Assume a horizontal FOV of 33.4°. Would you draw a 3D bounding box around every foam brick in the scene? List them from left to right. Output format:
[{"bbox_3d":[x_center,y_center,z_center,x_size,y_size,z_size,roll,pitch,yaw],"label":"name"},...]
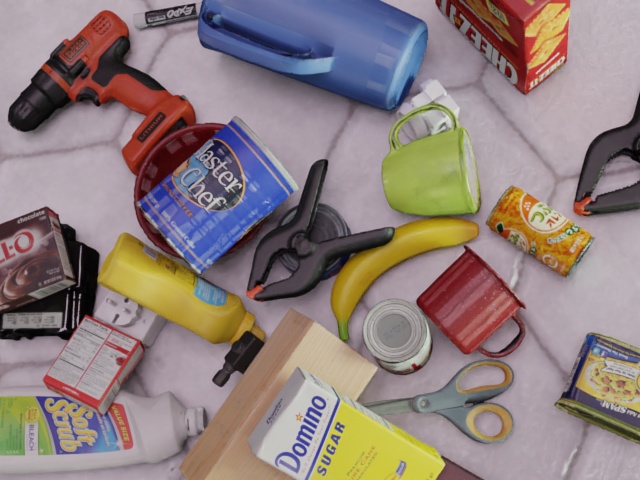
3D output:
[{"bbox_3d":[0.147,0.263,1.094,0.078,0.053,0.051,28,82,16],"label":"foam brick"}]

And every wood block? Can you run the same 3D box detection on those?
[{"bbox_3d":[-0.044,0.185,1.109,0.090,0.090,0.206,37,84,-18],"label":"wood block"}]

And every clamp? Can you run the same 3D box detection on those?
[{"bbox_3d":[-0.005,0.010,1.150,0.120,0.039,0.171,37,91,21],"label":"clamp"},{"bbox_3d":[0.352,-0.107,1.158,0.210,0.036,0.164,-34,73,1],"label":"clamp"}]

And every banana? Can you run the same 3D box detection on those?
[{"bbox_3d":[0.080,0.025,1.173,0.198,0.037,0.069,-39,92,0],"label":"banana"}]

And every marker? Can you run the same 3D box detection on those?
[{"bbox_3d":[-0.166,-0.276,1.292,0.121,0.020,0.020,-9,75,7],"label":"marker"}]

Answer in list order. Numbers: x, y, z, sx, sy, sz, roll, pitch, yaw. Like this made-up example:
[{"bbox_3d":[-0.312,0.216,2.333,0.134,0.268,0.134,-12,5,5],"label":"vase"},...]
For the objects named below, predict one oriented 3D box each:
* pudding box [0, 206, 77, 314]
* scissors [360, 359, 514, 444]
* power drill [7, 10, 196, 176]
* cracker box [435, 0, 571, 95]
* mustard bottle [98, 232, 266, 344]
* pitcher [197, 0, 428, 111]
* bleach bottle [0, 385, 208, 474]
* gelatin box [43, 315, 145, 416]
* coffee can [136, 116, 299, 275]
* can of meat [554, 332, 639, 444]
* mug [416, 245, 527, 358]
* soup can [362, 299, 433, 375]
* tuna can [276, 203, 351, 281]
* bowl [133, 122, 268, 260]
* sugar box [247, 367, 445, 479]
[{"bbox_3d":[-0.334,0.025,1.176,0.113,0.039,0.090,-20,74,4],"label":"pudding box"},{"bbox_3d":[0.118,0.185,1.101,0.201,0.016,0.096,-20,85,-18],"label":"scissors"},{"bbox_3d":[-0.255,-0.159,1.258,0.188,0.057,0.184,41,85,16],"label":"power drill"},{"bbox_3d":[0.186,-0.262,1.131,0.072,0.213,0.164,-40,73,0],"label":"cracker box"},{"bbox_3d":[-0.144,0.064,1.159,0.191,0.096,0.058,30,99,-13],"label":"mustard bottle"},{"bbox_3d":[-0.011,-0.232,1.197,0.243,0.145,0.149,24,82,11],"label":"pitcher"},{"bbox_3d":[-0.249,0.200,1.169,0.251,0.068,0.102,-6,72,5],"label":"bleach bottle"},{"bbox_3d":[-0.243,0.135,1.154,0.073,0.030,0.089,22,64,16],"label":"gelatin box"},{"bbox_3d":[-0.107,-0.047,1.125,0.140,0.102,0.103,-42,74,-3],"label":"coffee can"},{"bbox_3d":[0.304,0.151,1.093,0.102,0.057,0.084,23,79,13],"label":"can of meat"},{"bbox_3d":[0.164,0.075,1.123,0.081,0.093,0.117,-44,95,2],"label":"mug"},{"bbox_3d":[0.082,0.102,1.117,0.068,0.102,0.068,-2,76,9],"label":"soup can"},{"bbox_3d":[-0.008,0.001,1.192,0.086,0.033,0.086,-2,76,9],"label":"tuna can"},{"bbox_3d":[-0.126,-0.049,1.212,0.162,0.055,0.162,-2,76,9],"label":"bowl"},{"bbox_3d":[0.026,0.210,1.055,0.176,0.048,0.093,32,94,-19],"label":"sugar box"}]
